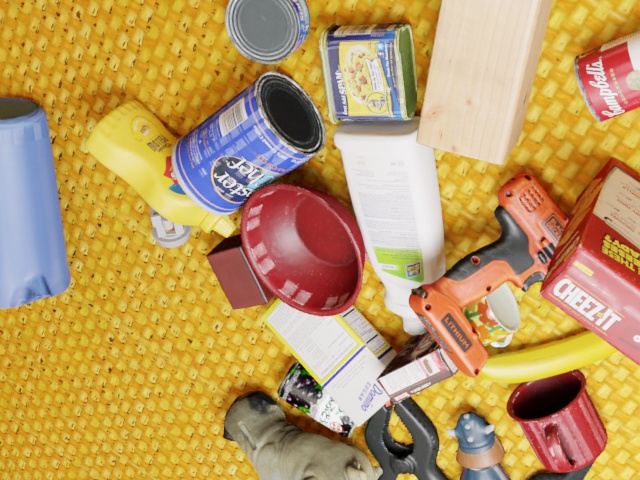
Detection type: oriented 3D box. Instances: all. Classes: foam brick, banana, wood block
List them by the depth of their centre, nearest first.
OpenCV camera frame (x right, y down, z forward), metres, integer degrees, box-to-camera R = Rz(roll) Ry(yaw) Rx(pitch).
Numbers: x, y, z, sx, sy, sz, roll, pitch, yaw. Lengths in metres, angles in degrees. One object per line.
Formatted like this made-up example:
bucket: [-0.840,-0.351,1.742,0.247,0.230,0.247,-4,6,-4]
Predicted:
wood block: [0.162,-0.189,1.011,0.090,0.090,0.206,17,121,16]
banana: [0.255,0.125,1.153,0.198,0.069,0.037,-19,73,24]
foam brick: [-0.088,0.035,1.268,0.051,0.052,0.078,-16,107,30]

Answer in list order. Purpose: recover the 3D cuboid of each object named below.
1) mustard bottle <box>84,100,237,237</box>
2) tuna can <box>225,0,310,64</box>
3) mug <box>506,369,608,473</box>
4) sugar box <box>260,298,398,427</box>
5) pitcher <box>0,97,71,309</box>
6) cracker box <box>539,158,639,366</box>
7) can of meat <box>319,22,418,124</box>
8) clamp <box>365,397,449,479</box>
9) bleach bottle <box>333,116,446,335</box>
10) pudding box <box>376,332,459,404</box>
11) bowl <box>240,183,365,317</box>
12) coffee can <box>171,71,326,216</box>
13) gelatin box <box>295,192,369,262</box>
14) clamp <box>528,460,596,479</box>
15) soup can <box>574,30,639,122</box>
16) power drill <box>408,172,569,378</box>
mustard bottle: [-0.171,-0.073,1.221,0.191,0.096,0.058,43,125,-1]
tuna can: [-0.054,-0.231,1.122,0.086,0.033,0.086,11,120,19]
mug: [0.262,0.205,1.161,0.093,0.117,0.081,-23,110,19]
sugar box: [0.020,0.124,1.254,0.176,0.048,0.093,47,126,6]
pitcher: [-0.391,-0.051,1.326,0.149,0.145,0.243,5,115,8]
cracker box: [0.303,0.029,0.986,0.164,0.213,0.072,35,124,4]
can of meat: [0.051,-0.171,1.091,0.084,0.057,0.102,2,117,22]
clamp: [0.117,0.274,1.309,0.165,0.036,0.210,3,114,24]
bleach bottle: [0.084,-0.010,1.160,0.103,0.068,0.251,7,122,29]
pudding box: [0.124,0.128,1.182,0.090,0.113,0.039,-33,96,33]
bowl: [-0.008,0.001,1.162,0.162,0.055,0.162,21,129,28]
coffee can: [-0.078,-0.103,1.159,0.141,0.102,0.103,-32,100,34]
gelatin box: [0.009,0.002,1.218,0.089,0.030,0.073,49,126,-5]
clamp: [0.302,0.304,1.239,0.120,0.039,0.172,49,131,1]
soup can: [0.295,-0.157,0.980,0.102,0.068,0.068,-20,106,31]
power drill: [0.199,0.053,1.087,0.187,0.057,0.184,-40,96,-8]
